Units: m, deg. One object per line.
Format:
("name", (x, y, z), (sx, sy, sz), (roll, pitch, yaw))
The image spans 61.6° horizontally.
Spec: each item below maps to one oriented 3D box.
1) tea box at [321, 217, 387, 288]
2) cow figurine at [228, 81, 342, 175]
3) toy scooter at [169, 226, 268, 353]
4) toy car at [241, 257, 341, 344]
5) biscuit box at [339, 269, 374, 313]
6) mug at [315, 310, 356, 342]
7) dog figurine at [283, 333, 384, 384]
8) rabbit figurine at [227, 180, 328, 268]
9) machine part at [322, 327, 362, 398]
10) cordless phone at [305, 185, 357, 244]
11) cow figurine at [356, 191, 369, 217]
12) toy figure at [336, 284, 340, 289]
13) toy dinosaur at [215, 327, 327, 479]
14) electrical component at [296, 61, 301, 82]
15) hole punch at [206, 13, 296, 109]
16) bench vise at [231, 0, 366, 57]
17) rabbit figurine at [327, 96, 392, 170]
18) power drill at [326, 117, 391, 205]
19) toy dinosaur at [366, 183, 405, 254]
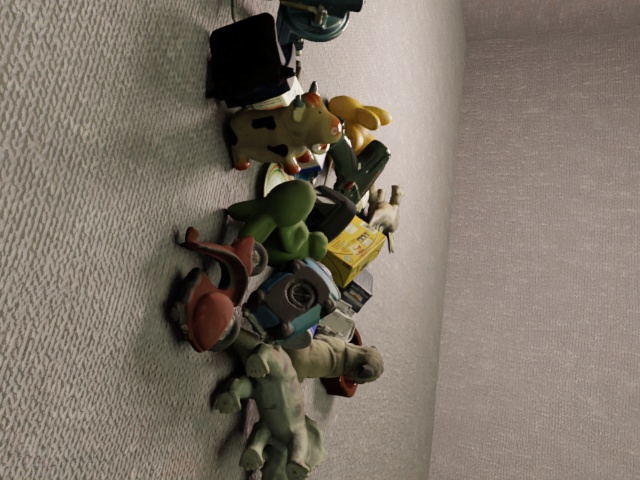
("tea box", (0.066, 0.024, 1.210), (0.169, 0.098, 0.068), (-35, 154, -48))
("cow figurine", (-0.055, -0.169, 0.818), (0.085, 0.195, 0.127), (-50, 137, -43))
("toy scooter", (-0.155, 0.057, 0.750), (0.135, 0.075, 0.184), (42, 61, -39))
("toy car", (-0.053, 0.110, 0.862), (0.162, 0.109, 0.103), (-35, 167, -34))
("biscuit box", (0.088, 0.111, 1.294), (0.059, 0.063, 0.203), (-52, 180, 11))
("mug", (0.035, 0.209, 1.232), (0.109, 0.081, 0.107), (33, 72, -47))
("dog figurine", (0.016, 0.236, 1.043), (0.172, 0.191, 0.121), (-18, 109, -65))
("rabbit figurine", (-0.067, -0.038, 0.868), (0.170, 0.159, 0.121), (110, -35, -55))
("machine part", (0.055, 0.295, 1.326), (0.179, 0.056, 0.179), (1, 90, -68))
("cordless phone", (-0.001, -0.003, 1.019), (0.147, 0.089, 0.184), (-137, -130, -59))
("cow figurine", (0.076, -0.086, 1.331), (0.167, 0.068, 0.098), (-58, 150, -49))
("toy figure", (0.027, 0.096, 1.212), (0.057, 0.064, 0.154), (59, 41, -17))
("toy dinosaur", (-0.083, 0.260, 0.909), (0.192, 0.131, 0.404), (-58, 137, -79))
("electrical component", (-0.063, -0.293, 0.993), (0.078, 0.045, 0.102), (115, -10, -68))
("hole punch", (-0.095, -0.256, 0.804), (0.092, 0.142, 0.115), (26, 57, -71))
("bench vise", (-0.046, -0.380, 0.893), (0.240, 0.224, 0.129), (132, -52, -73))
("rabbit figurine", (0.079, -0.253, 1.240), (0.122, 0.162, 0.173), (-36, 108, -48))
("power drill", (0.038, -0.144, 1.139), (0.232, 0.086, 0.207), (-45, 132, 1))
("toy dinosaur", (0.178, -0.061, 1.519), (0.471, 0.105, 0.198), (2, 91, -71))
